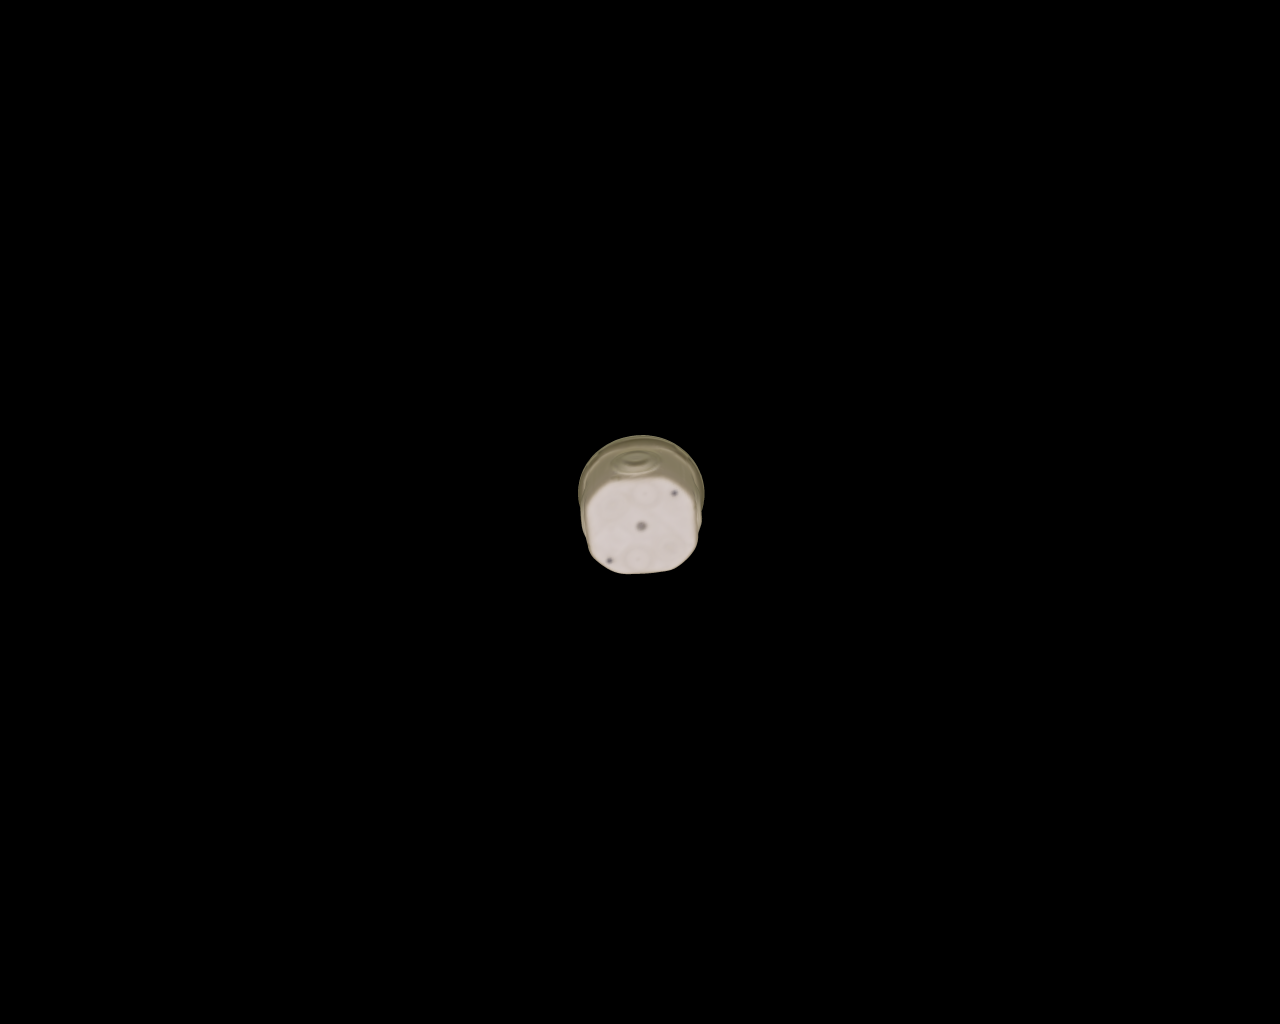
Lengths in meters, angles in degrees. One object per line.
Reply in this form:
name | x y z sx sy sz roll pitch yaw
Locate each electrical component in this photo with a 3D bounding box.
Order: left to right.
electrical component | 0.001 -0.003 0.650 0.080 0.080 0.051 0 28 0
